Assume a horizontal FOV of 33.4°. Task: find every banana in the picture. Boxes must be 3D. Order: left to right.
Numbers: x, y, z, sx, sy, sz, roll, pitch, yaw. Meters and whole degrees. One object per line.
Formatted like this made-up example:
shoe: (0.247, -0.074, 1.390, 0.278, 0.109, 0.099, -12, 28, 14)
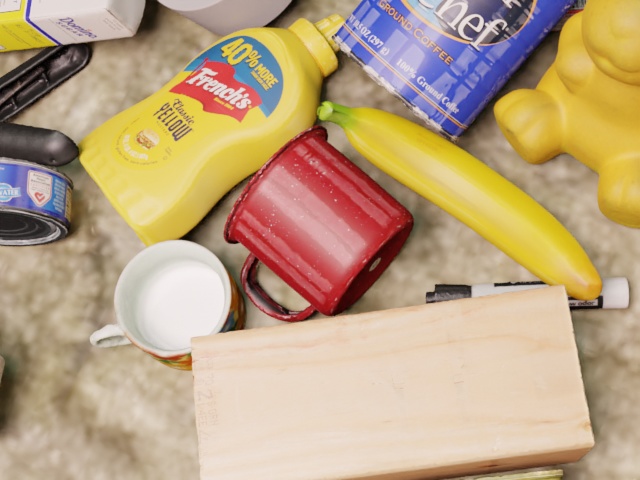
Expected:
banana: (0.087, -0.027, 0.653, 0.198, 0.069, 0.037, 33, 119, 8)

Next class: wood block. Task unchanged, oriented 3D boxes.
wood block: (0.039, 0.092, 0.607, 0.206, 0.091, 0.090, -8, 72, 5)

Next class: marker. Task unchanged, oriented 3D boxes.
marker: (0.125, 0.034, 0.650, 0.121, 0.020, 0.020, -2, 72, 7)

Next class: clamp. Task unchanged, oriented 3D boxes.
clamp: (-0.229, -0.070, 0.708, 0.171, 0.039, 0.120, -23, 39, 4)

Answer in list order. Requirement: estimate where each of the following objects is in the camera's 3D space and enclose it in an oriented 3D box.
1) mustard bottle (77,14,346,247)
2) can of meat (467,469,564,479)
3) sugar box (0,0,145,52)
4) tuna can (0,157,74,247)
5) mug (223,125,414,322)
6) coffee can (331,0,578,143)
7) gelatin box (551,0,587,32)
mustard bottle: (-0.058, -0.083, 0.691, 0.191, 0.058, 0.096, -38, 53, -6)
can of meat: (0.090, 0.176, 0.592, 0.102, 0.057, 0.084, -8, 75, 6)
sugar box: (-0.199, -0.179, 0.728, 0.176, 0.048, 0.093, 0, 73, 22)
tuna can: (-0.201, -0.023, 0.679, 0.086, 0.086, 0.034, -2, 74, 7)
mug: (-0.004, 0.001, 0.650, 0.081, 0.093, 0.117, 41, 112, 12)
coffee can: (0.090, -0.145, 0.646, 0.103, 0.102, 0.140, 44, 103, 18)
gelatin box: (0.188, -0.178, 0.704, 0.089, 0.030, 0.073, -5, 73, 7)
